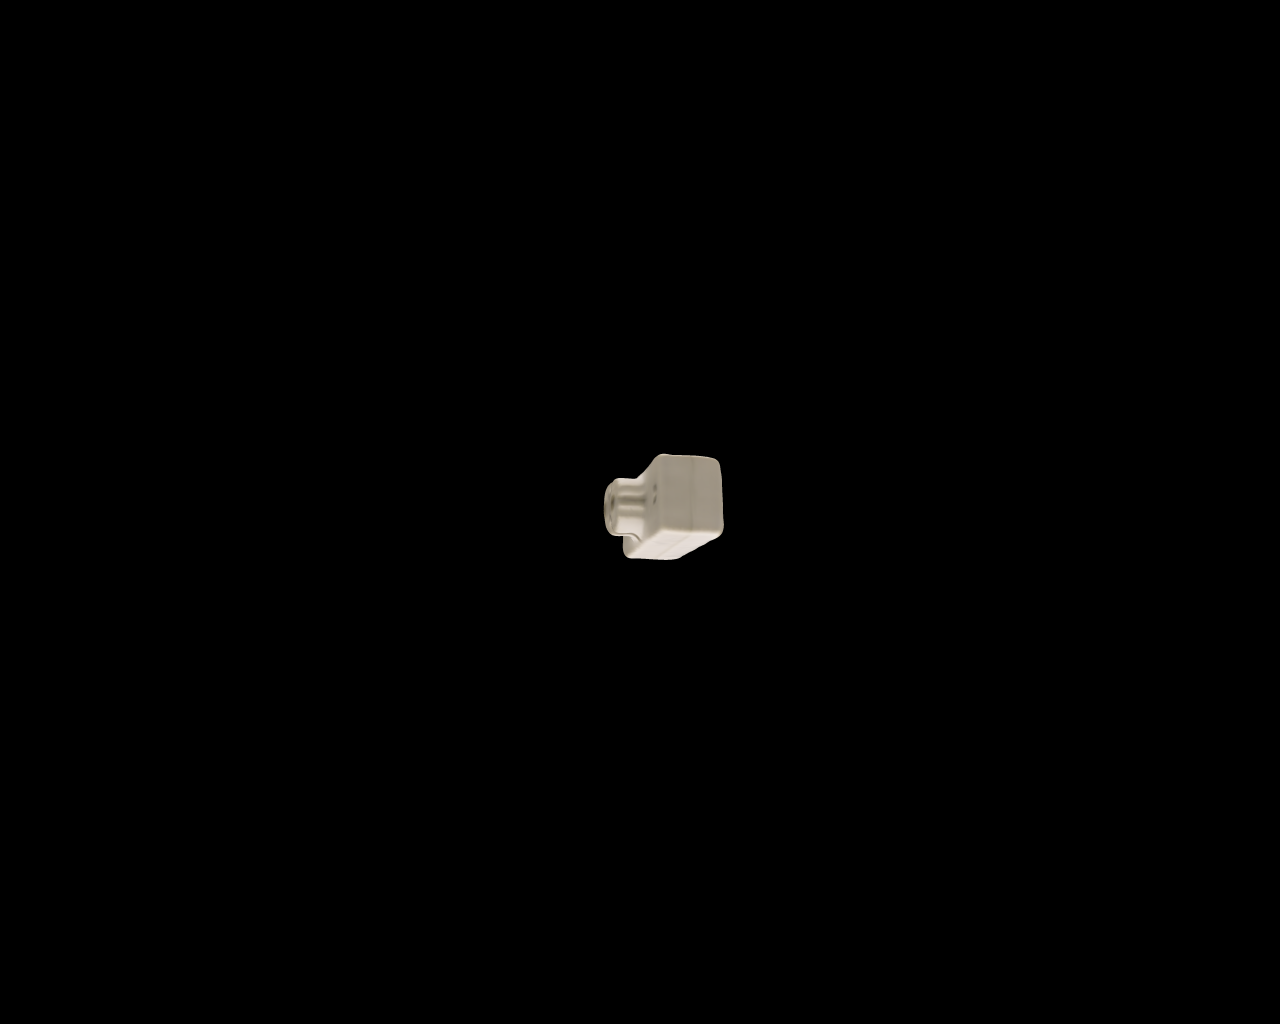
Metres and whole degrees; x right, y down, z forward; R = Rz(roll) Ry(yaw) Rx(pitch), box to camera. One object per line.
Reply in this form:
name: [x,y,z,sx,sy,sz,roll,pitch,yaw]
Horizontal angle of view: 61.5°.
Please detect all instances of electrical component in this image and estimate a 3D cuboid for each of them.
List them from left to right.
electrical component: [0.001,-0.003,0.650,0.076,0.047,0.083,4,-14,-15]
